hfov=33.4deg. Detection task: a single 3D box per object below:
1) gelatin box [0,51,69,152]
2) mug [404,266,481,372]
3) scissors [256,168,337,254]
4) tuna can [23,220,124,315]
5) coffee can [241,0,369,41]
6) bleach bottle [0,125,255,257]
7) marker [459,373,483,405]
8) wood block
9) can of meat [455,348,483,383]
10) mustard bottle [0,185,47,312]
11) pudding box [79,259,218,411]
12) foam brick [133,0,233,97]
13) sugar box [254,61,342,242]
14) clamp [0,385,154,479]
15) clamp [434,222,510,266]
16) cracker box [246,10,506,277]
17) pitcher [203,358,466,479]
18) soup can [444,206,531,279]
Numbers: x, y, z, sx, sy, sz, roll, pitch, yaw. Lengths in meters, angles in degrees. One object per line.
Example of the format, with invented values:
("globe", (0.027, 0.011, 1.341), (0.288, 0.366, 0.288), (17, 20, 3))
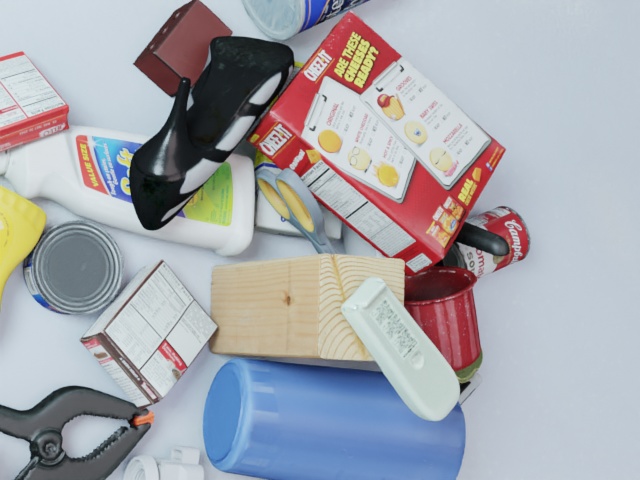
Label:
("gelatin box", (-0.272, -0.121, 0.934), (0.073, 0.030, 0.089), (-25, 59, -30))
("mug", (0.101, 0.081, 1.047), (0.117, 0.093, 0.081), (-7, 108, 11))
("scissors", (-0.007, 0.001, 1.052), (0.016, 0.096, 0.201), (-41, 133, -17))
("tuna can", (-0.225, 0.026, 0.974), (0.086, 0.034, 0.086), (3, 84, -31))
("coffee can", (-0.002, -0.278, 1.098), (0.140, 0.103, 0.103), (-31, 102, -30))
("bleach bottle", (-0.185, -0.050, 0.988), (0.250, 0.068, 0.102), (8, 74, -29))
("marker", (0.139, 0.192, 1.191), (0.121, 0.020, 0.020), (-42, 107, -27))
("wood block", (-0.018, 0.065, 0.996), (0.090, 0.206, 0.091), (5, 84, -31))
("can of meat", (0.116, 0.107, 1.147), (0.057, 0.084, 0.102), (-45, 108, -26))
("mustard bottle", (-0.314, 0.041, 0.904), (0.096, 0.058, 0.191), (30, 71, -26))
("pudding box", (-0.156, 0.086, 0.990), (0.090, 0.039, 0.113), (52, 40, -16))
("foam brick", (-0.133, -0.187, 1.039), (0.051, 0.053, 0.078), (42, 66, -21))
("sugar box", (-0.018, -0.091, 1.098), (0.093, 0.048, 0.176), (10, 83, -17))
("clamp", (-0.251, 0.176, 0.943), (0.209, 0.036, 0.164), (-21, 96, -29))
("clamp", (0.125, -0.015, 1.139), (0.039, 0.120, 0.171), (-21, 74, -52))
("cracker box", (0.058, -0.093, 1.043), (0.213, 0.072, 0.164), (40, 56, -8))
("pitcher", (0.009, 0.195, 1.058), (0.242, 0.145, 0.149), (12, 67, -26))
("soup can", (0.178, 0.008, 1.203), (0.102, 0.069, 0.068), (-21, 97, -31))
